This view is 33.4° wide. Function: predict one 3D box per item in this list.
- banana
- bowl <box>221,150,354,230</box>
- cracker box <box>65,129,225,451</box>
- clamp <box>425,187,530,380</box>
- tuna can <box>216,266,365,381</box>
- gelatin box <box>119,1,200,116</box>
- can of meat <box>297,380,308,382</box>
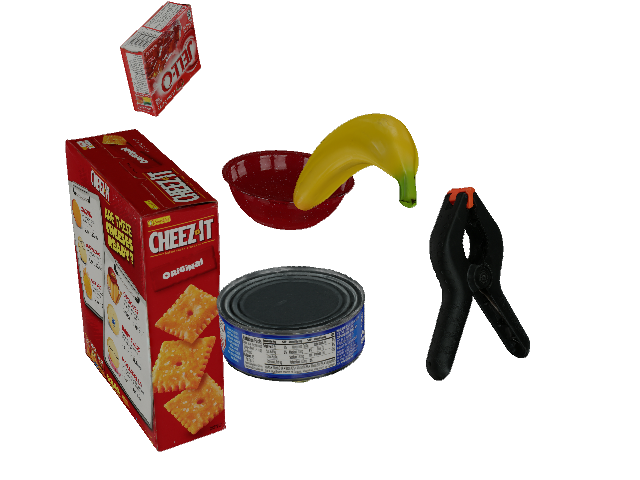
[{"bbox_3d":[0.024,-0.059,0.797,0.037,0.069,0.198,24,-8,-20],"label":"banana"},{"bbox_3d":[-0.042,-0.056,1.305,0.162,0.055,0.162,5,26,-3],"label":"bowl"},{"bbox_3d":[-0.142,0.037,0.875,0.072,0.214,0.164,-15,32,-28],"label":"cracker box"},{"bbox_3d":[0.128,0.041,0.957,0.120,0.171,0.039,-20,7,-41],"label":"clamp"},{"bbox_3d":[-0.016,0.047,0.619,0.086,0.034,0.086,-2,23,1],"label":"tuna can"},{"bbox_3d":[-0.150,-0.174,1.018,0.030,0.073,0.089,16,47,20],"label":"gelatin box"},{"bbox_3d":[-0.017,0.091,1.147,0.057,0.084,0.102,16,29,15],"label":"can of meat"}]
